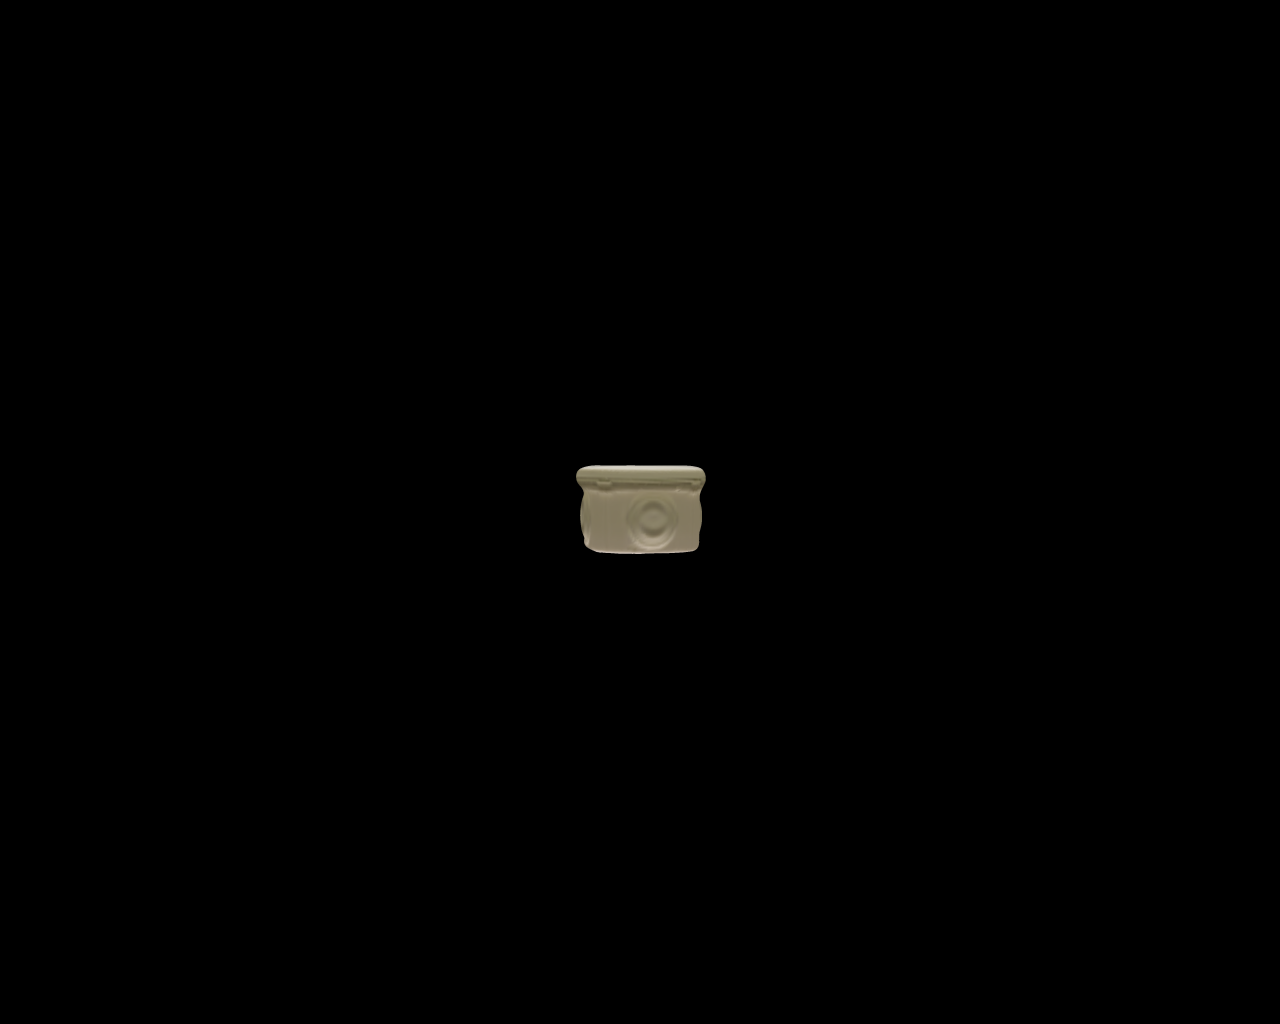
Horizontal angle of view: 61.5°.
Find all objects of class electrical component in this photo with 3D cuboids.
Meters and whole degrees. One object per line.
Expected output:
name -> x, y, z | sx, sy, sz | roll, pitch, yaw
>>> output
electrical component -> 0.001, -0.003, 0.650 | 0.080, 0.051, 0.080 | 0, 2, 0
